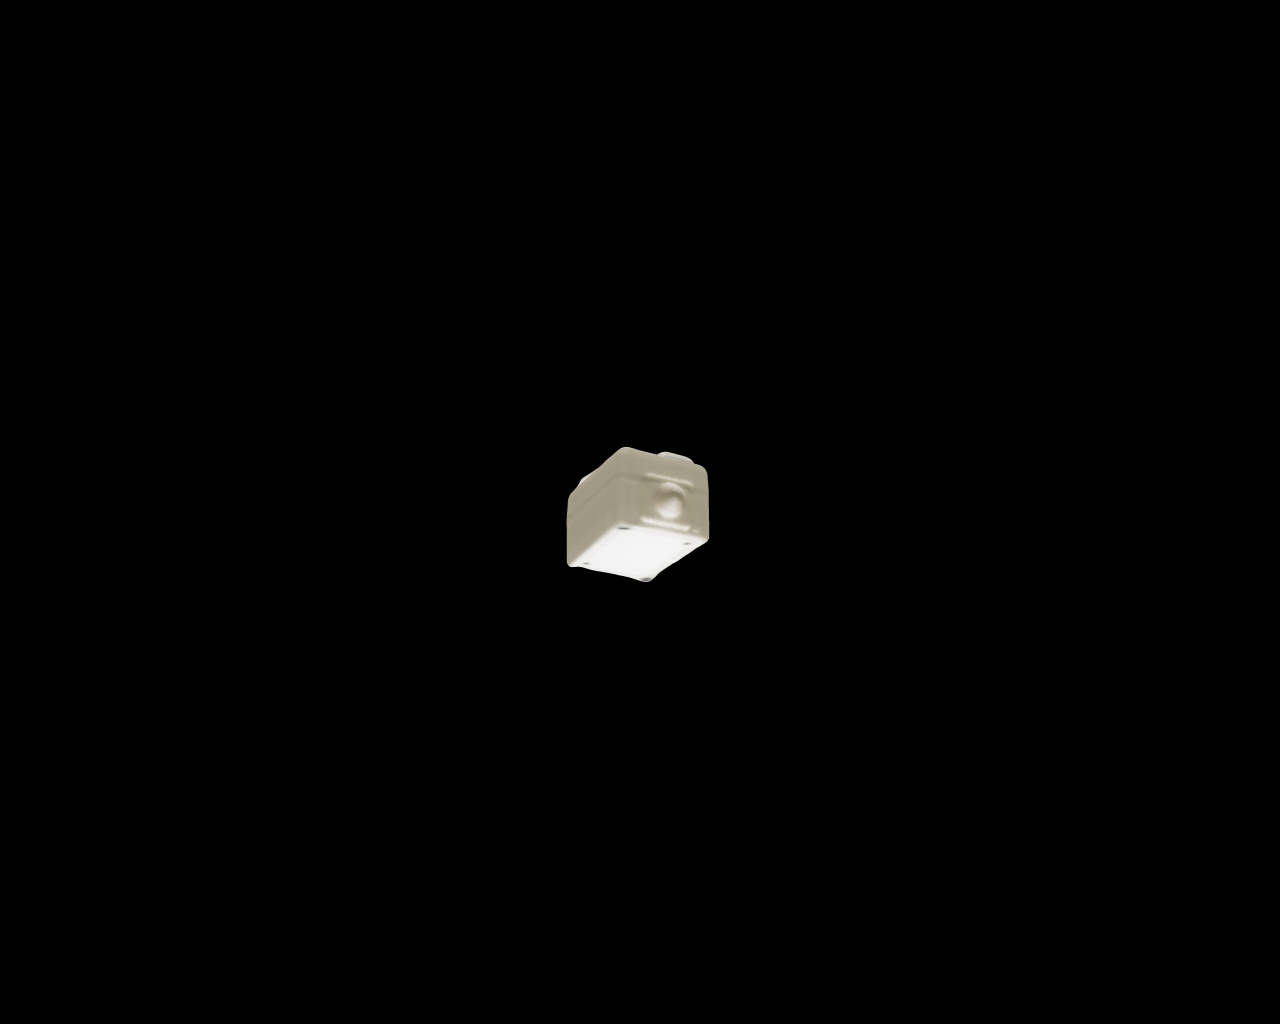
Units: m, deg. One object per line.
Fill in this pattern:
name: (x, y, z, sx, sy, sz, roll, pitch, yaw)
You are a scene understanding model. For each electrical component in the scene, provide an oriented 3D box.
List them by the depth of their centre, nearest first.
electrical component: (0.001, -0.003, 0.650, 0.062, 0.061, 0.096, 12, -27, -25)
